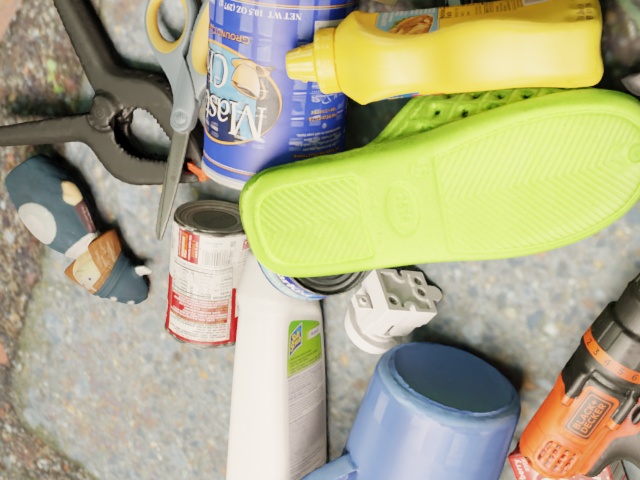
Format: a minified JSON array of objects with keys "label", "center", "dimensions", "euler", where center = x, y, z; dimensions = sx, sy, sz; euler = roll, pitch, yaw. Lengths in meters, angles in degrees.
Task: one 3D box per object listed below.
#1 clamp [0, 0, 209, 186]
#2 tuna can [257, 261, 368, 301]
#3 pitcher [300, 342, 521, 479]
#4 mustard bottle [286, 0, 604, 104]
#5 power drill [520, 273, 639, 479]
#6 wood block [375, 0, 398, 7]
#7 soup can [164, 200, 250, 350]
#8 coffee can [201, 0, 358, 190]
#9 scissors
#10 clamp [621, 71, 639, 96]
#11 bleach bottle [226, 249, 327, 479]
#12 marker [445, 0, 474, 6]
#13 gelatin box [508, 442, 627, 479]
[{"label":"clamp","center":[-0.177,-0.100,0.867],"dimensions":[0.210,0.036,0.165],"euler":[38,114,8]},{"label":"tuna can","center":[-0.005,0.001,0.777],"dimensions":[0.034,0.086,0.086],"euler":[-19,100,56]},{"label":"pitcher","center":[0.054,0.202,0.800],"dimensions":[0.145,0.149,0.243],"euler":[24,115,19]},{"label":"mustard bottle","center":[0.074,-0.118,0.660],"dimensions":[0.192,0.096,0.058],"euler":[-3,111,10]},{"label":"power drill","center":[0.248,0.115,0.689],"dimensions":[0.187,0.057,0.185],"euler":[30,121,4]},{"label":"wood block","center":[0.052,-0.249,0.616],"dimensions":[0.090,0.090,0.206],"euler":[14,139,-24]},{"label":"soup can","center":[-0.087,0.027,0.852],"dimensions":[0.069,0.068,0.102],"euler":[18,116,22]},{"label":"coffee can","center":[-0.029,-0.114,0.744],"dimensions":[0.103,0.102,0.140],"euler":[16,115,23]},{"label":"scissors","center":[-0.116,-0.109,0.817],"dimensions":[0.096,0.016,0.202],"euler":[33,106,17]},{"label":"clamp","center":[0.264,-0.114,0.621],"dimensions":[0.172,0.039,0.120],"euler":[31,120,19]},{"label":"bleach bottle","center":[-0.030,0.099,0.842],"dimensions":[0.068,0.102,0.251],"euler":[8,104,23]},{"label":"marker","center":[0.091,-0.167,0.708],"dimensions":[0.020,0.020,0.121],"euler":[-6,106,30]},{"label":"gelatin box","center":[0.189,0.188,0.784],"dimensions":[0.073,0.030,0.089],"euler":[-16,100,32]}]
